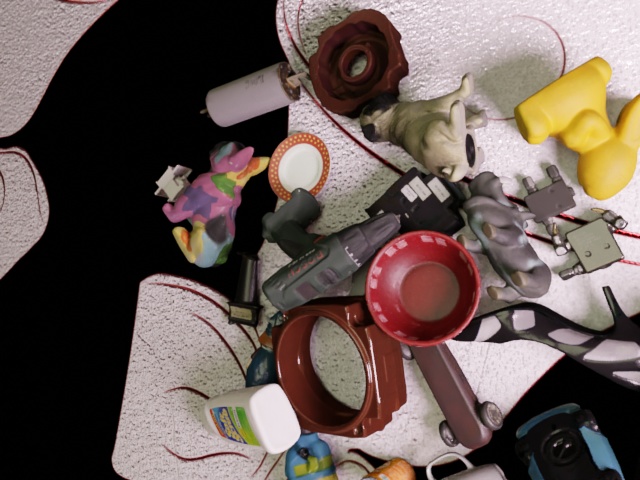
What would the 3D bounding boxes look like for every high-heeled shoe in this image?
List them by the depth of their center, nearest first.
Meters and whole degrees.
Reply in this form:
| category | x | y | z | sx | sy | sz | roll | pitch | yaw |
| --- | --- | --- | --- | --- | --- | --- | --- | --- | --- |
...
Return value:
| category | x | y | z | sx | sy | sz | roll | pitch | yaw |
| --- | --- | --- | --- | --- | --- | --- | --- | --- | --- |
| high-heeled shoe | 0.304 | 0.150 | 0.708 | 0.249 | 0.086 | 0.145 | -19 | 78 | 24 |

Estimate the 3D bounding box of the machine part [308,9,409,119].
| category | x | y | z | sx | sy | sz | roll | pitch | yaw |
| --- | --- | --- | --- | --- | --- | --- | --- | --- | --- |
| machine part | 0.065 | -0.296 | 0.917 | 0.180 | 0.056 | 0.179 | -4 | 83 | 30 |

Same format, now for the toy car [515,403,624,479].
| category | x | y | z | sx | sy | sz | roll | pitch | yaw |
| --- | --- | --- | --- | --- | --- | --- | --- | --- | --- |
| toy car | 0.322 | 0.291 | 0.662 | 0.109 | 0.162 | 0.102 | -35 | 112 | 14 |

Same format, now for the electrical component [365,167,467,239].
| category | x | y | z | sx | sy | sz | roll | pitch | yaw |
| --- | --- | --- | --- | --- | --- | --- | --- | --- | --- |
| electrical component | 0.156 | -0.043 | 0.831 | 0.134 | 0.058 | 0.115 | -40 | 68 | 19 |

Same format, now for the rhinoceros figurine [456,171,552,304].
| category | x | y | z | sx | sy | sz | roll | pitch | yaw |
| --- | --- | --- | --- | --- | --- | --- | --- | --- | --- |
| rhinoceros figurine | 0.255 | -0.008 | 0.738 | 0.190 | 0.112 | 0.073 | 69 | 154 | 19 |

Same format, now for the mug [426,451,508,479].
| category | x | y | z | sx | sy | sz | roll | pitch | yaw |
| --- | --- | --- | --- | --- | --- | --- | --- | --- | --- |
| mug | 0.206 | 0.346 | 0.744 | 0.107 | 0.080 | 0.110 | -33 | 61 | 10 |

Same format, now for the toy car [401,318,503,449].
| category | x | y | z | sx | sy | sz | roll | pitch | yaw |
| --- | --- | --- | --- | --- | --- | --- | --- | --- | --- |
| toy car | 0.185 | 0.201 | 0.783 | 0.089 | 0.053 | 0.202 | -45 | 60 | 36 |

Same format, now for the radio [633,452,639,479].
| category | x | y | z | sx | sy | sz | roll | pitch | yaw |
| --- | --- | --- | --- | --- | --- | --- | --- | --- | --- |
| radio | 0.456 | 0.202 | 0.599 | 0.131 | 0.073 | 0.229 | 16 | 92 | 8 |

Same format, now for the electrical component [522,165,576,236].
| category | x | y | z | sx | sy | sz | roll | pitch | yaw |
| --- | --- | --- | --- | --- | --- | --- | --- | --- | --- |
| electrical component | 0.326 | -0.055 | 0.756 | 0.063 | 0.021 | 0.094 | -26 | 71 | 24 |

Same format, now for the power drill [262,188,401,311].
| category | x | y | z | sx | sy | sz | roll | pitch | yaw |
| --- | --- | --- | --- | --- | --- | --- | --- | --- | --- |
| power drill | -0.002 | -0.003 | 0.854 | 0.232 | 0.085 | 0.207 | -40 | 42 | 3 |

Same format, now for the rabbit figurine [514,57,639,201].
| category | x | y | z | sx | sy | sz | roll | pitch | yaw |
| --- | --- | --- | --- | --- | --- | --- | --- | --- | --- |
| rabbit figurine | 0.361 | -0.141 | 0.714 | 0.162 | 0.122 | 0.173 | -28 | 84 | 14 |

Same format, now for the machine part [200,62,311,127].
| category | x | y | z | sx | sy | sz | roll | pitch | yaw |
| --- | --- | --- | --- | --- | --- | --- | --- | --- | --- |
| machine part | -0.126 | -0.270 | 1.007 | 0.243 | 0.079 | 0.079 | -11 | 78 | 29 |

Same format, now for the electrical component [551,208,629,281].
| category | x | y | z | sx | sy | sz | roll | pitch | yaw |
| --- | --- | --- | --- | --- | --- | --- | --- | --- | --- |
| electrical component | 0.359 | 0.003 | 0.716 | 0.102 | 0.045 | 0.078 | -23 | 72 | 25 |

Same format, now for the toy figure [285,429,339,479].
| category | x | y | z | sx | sy | sz | roll | pitch | yaw |
| --- | --- | --- | --- | --- | --- | --- | --- | --- | --- |
| toy figure | -0.006 | 0.384 | 0.852 | 0.089 | 0.082 | 0.180 | -21 | 71 | 28 |

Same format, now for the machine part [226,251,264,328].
| category | x | y | z | sx | sy | sz | roll | pitch | yaw |
| --- | --- | --- | --- | --- | --- | --- | --- | --- | --- |
| machine part | -0.137 | 0.090 | 0.991 | 0.084 | 0.039 | 0.138 | -1 | 85 | 38 |

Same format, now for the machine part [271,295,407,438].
| category | x | y | z | sx | sy | sz | roll | pitch | yaw |
| --- | --- | --- | --- | --- | --- | --- | --- | --- | --- |
| machine part | 0.024 | 0.191 | 0.828 | 0.202 | 0.087 | 0.201 | -8 | 91 | 41 |

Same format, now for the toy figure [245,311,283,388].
| category | x | y | z | sx | sy | sz | roll | pitch | yaw |
| --- | --- | --- | --- | --- | --- | --- | --- | --- | --- |
| toy figure | -0.087 | 0.195 | 0.935 | 0.058 | 0.064 | 0.154 | 14 | 85 | 68 |

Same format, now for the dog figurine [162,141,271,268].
| category | x | y | z | sx | sy | sz | roll | pitch | yaw |
| --- | --- | --- | --- | --- | --- | --- | --- | --- | --- |
| dog figurine | -0.175 | -0.076 | 0.996 | 0.219 | 0.108 | 0.192 | -39 | 66 | 17 |

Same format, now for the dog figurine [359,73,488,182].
| category | x | y | z | sx | sy | sz | roll | pitch | yaw |
| --- | --- | --- | --- | --- | --- | --- | --- | --- | --- |
| dog figurine | 0.140 | -0.151 | 0.809 | 0.191 | 0.121 | 0.172 | -6 | 42 | 32 |
